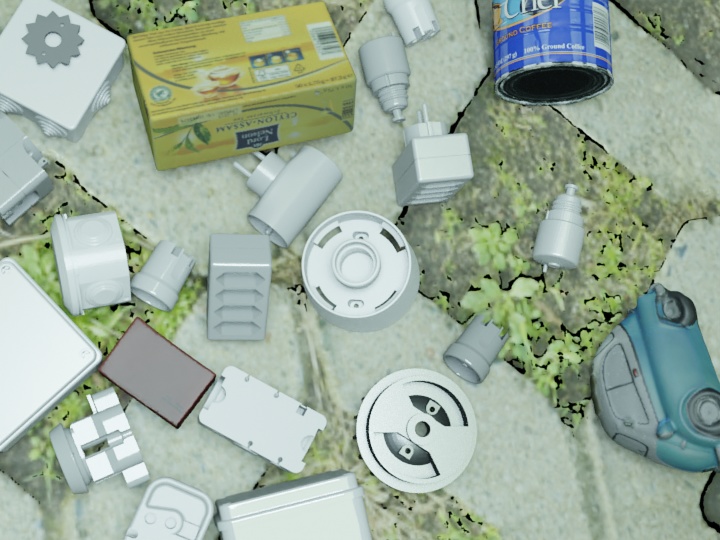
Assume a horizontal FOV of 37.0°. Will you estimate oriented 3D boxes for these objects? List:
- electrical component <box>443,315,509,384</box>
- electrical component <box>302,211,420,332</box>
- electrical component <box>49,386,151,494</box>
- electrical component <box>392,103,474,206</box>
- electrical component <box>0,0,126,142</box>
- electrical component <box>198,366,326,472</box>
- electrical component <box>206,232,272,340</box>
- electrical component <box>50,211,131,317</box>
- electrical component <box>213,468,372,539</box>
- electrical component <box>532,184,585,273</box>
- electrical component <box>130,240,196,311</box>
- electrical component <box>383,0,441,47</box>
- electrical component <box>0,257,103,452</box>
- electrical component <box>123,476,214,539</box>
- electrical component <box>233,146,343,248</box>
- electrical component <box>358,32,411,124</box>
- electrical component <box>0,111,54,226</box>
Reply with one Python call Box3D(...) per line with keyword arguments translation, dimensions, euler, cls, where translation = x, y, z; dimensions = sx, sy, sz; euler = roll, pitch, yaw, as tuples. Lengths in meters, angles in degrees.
Box3D(translation=(0.098, 0.066, 0.904), dimensions=(0.040, 0.040, 0.046), euler=(39, 70, -1), cls="electrical component")
Box3D(translation=(0.000, 0.000, 0.898), dimensions=(0.099, 0.064, 0.099), euler=(-1, 78, 4), cls="electrical component")
Box3D(translation=(-0.203, 0.137, 0.828), dimensions=(0.057, 0.058, 0.078), euler=(-22, 84, -16), cls="electrical component")
Box3D(translation=(0.057, -0.101, 0.904), dimensions=(0.047, 0.083, 0.075), euler=(-6, 81, -11), cls="electrical component")
Box3D(translation=(-0.250, -0.163, 0.880), dimensions=(0.100, 0.048, 0.099), euler=(28, 76, -4), cls="electrical component")
Box3D(translation=(-0.079, 0.120, 0.854), dimensions=(0.089, 0.055, 0.050), euler=(29, 76, -4), cls="electrical component")
Box3D(translation=(-0.099, 0.002, 0.868), dimensions=(0.047, 0.083, 0.075), euler=(1, 42, -10), cls="electrical component")
Box3D(translation=(-0.211, -0.007, 0.842), dimensions=(0.051, 0.080, 0.080), euler=(-11, 82, -17), cls="electrical component")
Box3D(translation=(-0.053, 0.195, 0.833), dimensions=(0.113, 0.078, 0.057), euler=(-12, 85, -12), cls="electrical component")
Box3D(translation=(0.176, -0.036, 0.935), dimensions=(0.040, 0.040, 0.078), euler=(17, 77, -7), cls="electrical component")
Box3D(translation=(-0.159, 0.004, 0.870), dimensions=(0.040, 0.040, 0.046), euler=(29, 71, -4), cls="electrical component")
Box3D(translation=(0.047, -0.226, 0.949), dimensions=(0.040, 0.040, 0.046), euler=(-24, 91, -13), cls="electrical component")
Box3D(translation=(-0.274, 0.066, 0.829), dimensions=(0.109, 0.056, 0.108), euler=(-43, 89, -14), cls="electrical component")
Box3D(translation=(-0.152, 0.208, 0.822), dimensions=(0.054, 0.059, 0.095), euler=(24, 76, -5), cls="electrical component")
Box3D(translation=(-0.068, -0.072, 0.897), dimensions=(0.079, 0.044, 0.077), euler=(38, 76, -2), cls="electrical component")
Box3D(translation=(0.025, -0.166, 0.933), dimensions=(0.040, 0.040, 0.078), euler=(-12, 82, -12), cls="electrical component")
Box3D(translation=(-0.292, -0.090, 0.858), dimensions=(0.089, 0.050, 0.056), euler=(46, 76, 1), cls="electrical component")
